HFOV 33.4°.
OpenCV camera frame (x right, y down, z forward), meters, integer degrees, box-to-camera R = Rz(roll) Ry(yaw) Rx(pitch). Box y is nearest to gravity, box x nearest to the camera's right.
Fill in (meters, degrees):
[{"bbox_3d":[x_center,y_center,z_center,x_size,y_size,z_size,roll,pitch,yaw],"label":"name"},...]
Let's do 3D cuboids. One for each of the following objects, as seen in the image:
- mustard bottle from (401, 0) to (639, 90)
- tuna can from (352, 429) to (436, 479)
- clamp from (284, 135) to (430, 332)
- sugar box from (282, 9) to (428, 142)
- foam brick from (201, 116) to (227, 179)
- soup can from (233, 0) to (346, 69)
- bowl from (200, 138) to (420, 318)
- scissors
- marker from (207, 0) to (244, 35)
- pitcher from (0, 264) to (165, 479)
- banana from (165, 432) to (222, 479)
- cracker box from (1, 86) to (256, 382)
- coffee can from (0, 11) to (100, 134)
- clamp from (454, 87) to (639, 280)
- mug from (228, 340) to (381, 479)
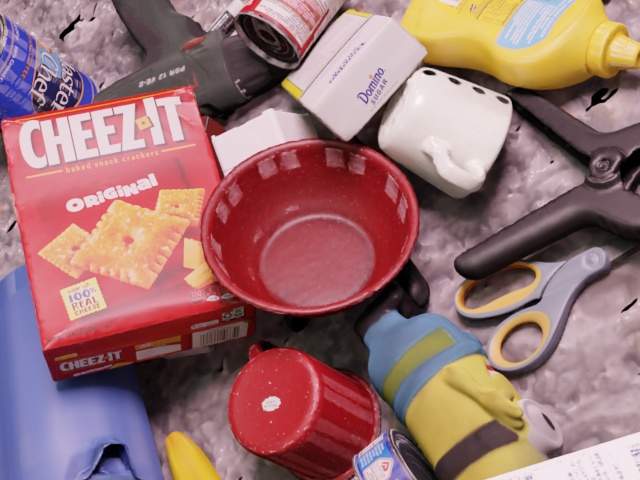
[{"bbox_3d":[0.162,-0.162,0.826,0.192,0.058,0.096,24,61,38],"label":"mustard bottle"},{"bbox_3d":[0.061,0.170,0.717,0.034,0.086,0.086,-40,52,8],"label":"tuna can"},{"bbox_3d":[0.035,-0.009,0.853,0.120,0.039,0.171,-1,68,21],"label":"clamp"},{"bbox_3d":[0.023,-0.137,0.862,0.093,0.048,0.176,-48,18,6],"label":"sugar box"},{"bbox_3d":[-0.114,-0.066,0.969,0.053,0.051,0.078,-6,64,31],"label":"foam brick"},{"bbox_3d":[-0.018,-0.207,0.917,0.069,0.068,0.102,21,69,38],"label":"soup can"},{"bbox_3d":[-0.005,0.001,0.796,0.162,0.055,0.162,-4,53,5],"label":"bowl"},{"bbox_3d":[0.188,0.035,0.743,0.202,0.016,0.096,-17,60,27],"label":"scissors"},{"bbox_3d":[-0.116,-0.188,1.051,0.121,0.020,0.020,-46,51,6],"label":"marker"},{"bbox_3d":[-0.215,0.143,0.897,0.149,0.145,0.243,-26,51,6],"label":"pitcher"},{"bbox_3d":[-0.077,0.206,0.793,0.037,0.069,0.198,-23,19,-12],"label":"banana"},{"bbox_3d":[-0.155,-0.011,0.855,0.164,0.072,0.214,-12,63,-12],"label":"cracker box"},{"bbox_3d":[-0.306,-0.156,1.084,0.103,0.140,0.103,-15,60,27],"label":"coffee can"},{"bbox_3d":[0.202,-0.051,0.754,0.210,0.036,0.164,-6,58,34],"label":"clamp"},{"bbox_3d":[-0.019,0.120,0.796,0.093,0.081,0.117,-39,52,12],"label":"mug"}]
